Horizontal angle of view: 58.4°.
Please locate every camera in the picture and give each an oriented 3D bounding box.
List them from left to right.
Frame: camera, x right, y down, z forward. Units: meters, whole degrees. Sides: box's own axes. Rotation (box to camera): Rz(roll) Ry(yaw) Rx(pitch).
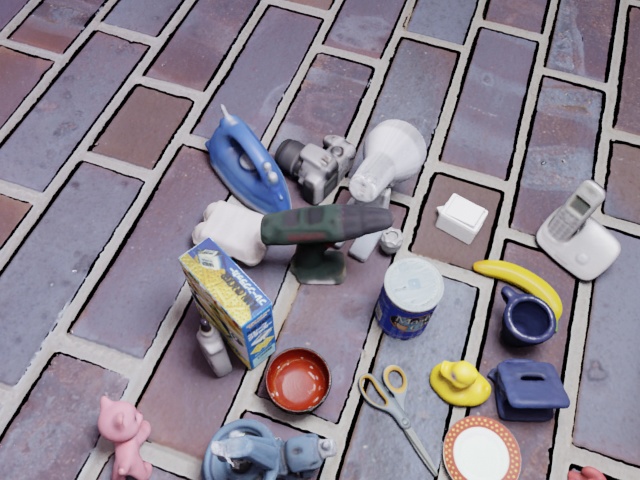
[{"bbox_3d":[-0.016,-0.171,1.198,0.136,0.101,0.143,33,64,16],"label":"camera"}]

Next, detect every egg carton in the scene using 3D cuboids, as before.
[{"bbox_3d":[-0.167,-0.013,1.119,0.150,0.069,0.107,18,61,8],"label":"egg carton"}]

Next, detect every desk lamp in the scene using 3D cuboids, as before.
[{"bbox_3d":[0.106,-0.098,1.097,0.117,0.213,0.203,27,63,13],"label":"desk lamp"}]

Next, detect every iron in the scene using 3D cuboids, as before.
[{"bbox_3d":[-0.133,-0.156,1.161,0.119,0.141,0.257,-32,66,-19],"label":"iron"}]

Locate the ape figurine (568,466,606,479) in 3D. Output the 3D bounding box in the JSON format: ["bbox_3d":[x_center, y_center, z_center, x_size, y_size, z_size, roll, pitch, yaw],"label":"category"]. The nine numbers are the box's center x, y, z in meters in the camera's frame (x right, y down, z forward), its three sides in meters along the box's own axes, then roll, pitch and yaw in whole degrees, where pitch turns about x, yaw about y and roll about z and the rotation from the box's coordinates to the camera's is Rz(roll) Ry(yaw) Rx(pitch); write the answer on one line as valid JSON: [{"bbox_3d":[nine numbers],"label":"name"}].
[{"bbox_3d":[0.430,0.398,0.898,0.078,0.092,0.076,-35,67,-20],"label":"ape figurine"}]

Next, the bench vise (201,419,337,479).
[{"bbox_3d":[-0.084,0.308,0.852,0.208,0.220,0.121,-23,64,-15],"label":"bench vise"}]

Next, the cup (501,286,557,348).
[{"bbox_3d":[0.357,0.147,1.037,0.092,0.095,0.117,-26,65,-16],"label":"cup"}]

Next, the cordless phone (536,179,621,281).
[{"bbox_3d":[0.510,-0.021,1.088,0.094,0.185,0.147,-39,68,-21],"label":"cordless phone"}]

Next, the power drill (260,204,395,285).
[{"bbox_3d":[0.010,0.004,1.037,0.229,0.208,0.075,0,60,-2],"label":"power drill"}]

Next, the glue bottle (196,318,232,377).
[{"bbox_3d":[-0.181,0.169,0.954,0.037,0.173,0.078,-28,65,-17],"label":"glue bottle"}]

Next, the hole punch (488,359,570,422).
[{"bbox_3d":[0.356,0.251,0.980,0.108,0.091,0.101,1,60,-2],"label":"hole punch"}]

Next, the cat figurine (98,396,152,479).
[{"bbox_3d":[-0.310,0.310,0.899,0.067,0.118,0.127,-10,61,-8],"label":"cat figurine"}]

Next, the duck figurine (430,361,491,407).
[{"bbox_3d":[0.247,0.239,0.984,0.104,0.086,0.077,21,62,10],"label":"duck figurine"}]
